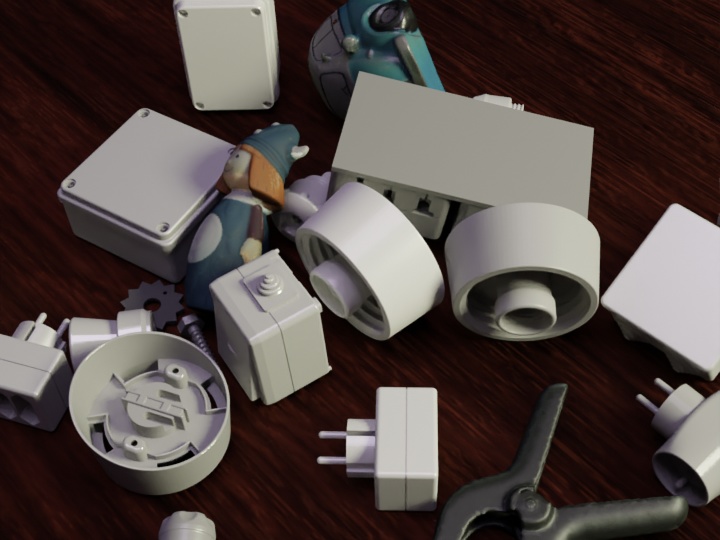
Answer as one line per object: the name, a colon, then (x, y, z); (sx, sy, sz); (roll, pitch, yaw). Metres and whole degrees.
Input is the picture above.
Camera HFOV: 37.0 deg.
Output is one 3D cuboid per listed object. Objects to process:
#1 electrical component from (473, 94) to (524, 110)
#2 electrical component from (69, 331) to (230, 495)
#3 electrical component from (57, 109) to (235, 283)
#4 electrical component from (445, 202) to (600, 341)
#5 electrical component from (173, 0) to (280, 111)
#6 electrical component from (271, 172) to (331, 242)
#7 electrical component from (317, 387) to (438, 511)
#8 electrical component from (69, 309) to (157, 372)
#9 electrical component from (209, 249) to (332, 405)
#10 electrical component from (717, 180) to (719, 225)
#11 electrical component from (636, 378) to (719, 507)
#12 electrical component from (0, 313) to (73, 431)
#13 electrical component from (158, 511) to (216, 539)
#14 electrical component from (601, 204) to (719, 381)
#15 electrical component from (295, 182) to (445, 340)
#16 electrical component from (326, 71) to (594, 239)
electrical component: (0.120, -0.120, 0.883); (0.062, 0.043, 0.043); (9, 51, 8)
electrical component: (-0.134, 0.094, 0.703); (0.099, 0.064, 0.099); (-1, 51, 1)
electrical component: (-0.156, -0.060, 0.836); (0.109, 0.056, 0.108); (24, 56, 20)
electrical component: (0.113, 0.010, 0.739); (0.108, 0.108, 0.060); (1, 57, 3)
electrical component: (-0.110, -0.193, 0.907); (0.078, 0.113, 0.057); (-1, 48, 2)
electrical component: (-0.036, -0.053, 0.834); (0.048, 0.048, 0.062); (22, 46, 19)
electrical component: (0.011, 0.115, 0.692); (0.077, 0.047, 0.065); (0, 51, 3)
electrical component: (-0.171, 0.052, 0.752); (0.055, 0.045, 0.045); (-8, 51, -5)
electrical component: (-0.064, 0.037, 0.726); (0.061, 0.096, 0.061); (-28, 55, -17)
electrical component: (0.289, -0.032, 0.791); (0.047, 0.083, 0.075); (-12, 13, -8)
electrical component: (0.217, 0.101, 0.698); (0.077, 0.043, 0.079); (-35, 58, -24)
electrical component: (-0.229, 0.061, 0.745); (0.066, 0.047, 0.076); (13, 52, 13)
electrical component: (-0.107, 0.179, 0.651); (0.035, 0.035, 0.061); (-1, 52, 2)
electrical component: (0.230, 0.017, 0.744); (0.100, 0.048, 0.099); (36, 87, 27)
electrical component: (0.000, 0.000, 0.751); (0.060, 0.108, 0.108); (-39, 59, -19)
electrical component: (0.076, -0.073, 0.818); (0.186, 0.060, 0.105); (14, 51, 0)
